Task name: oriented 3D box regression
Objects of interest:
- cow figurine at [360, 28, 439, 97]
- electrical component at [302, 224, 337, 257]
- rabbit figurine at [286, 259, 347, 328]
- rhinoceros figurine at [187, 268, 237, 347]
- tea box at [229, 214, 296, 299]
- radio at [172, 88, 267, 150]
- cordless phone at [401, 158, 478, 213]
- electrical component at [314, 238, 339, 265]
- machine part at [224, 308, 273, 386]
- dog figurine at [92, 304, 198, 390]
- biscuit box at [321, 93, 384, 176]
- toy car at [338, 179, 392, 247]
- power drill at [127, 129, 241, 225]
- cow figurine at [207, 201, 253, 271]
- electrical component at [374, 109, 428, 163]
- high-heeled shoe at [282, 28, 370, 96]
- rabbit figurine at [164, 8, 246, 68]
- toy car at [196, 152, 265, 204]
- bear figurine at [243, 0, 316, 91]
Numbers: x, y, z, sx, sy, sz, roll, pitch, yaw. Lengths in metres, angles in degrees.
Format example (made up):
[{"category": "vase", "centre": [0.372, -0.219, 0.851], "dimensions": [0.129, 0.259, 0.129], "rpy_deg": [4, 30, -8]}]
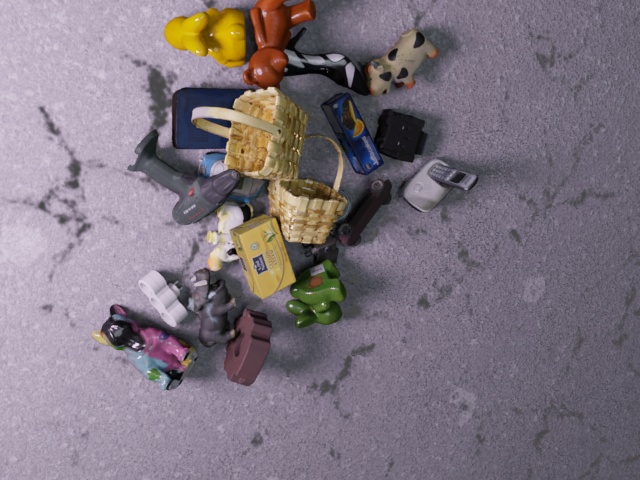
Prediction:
[{"category": "cow figurine", "centre": [0.184, -0.430, 1.311], "dimensions": [0.127, 0.086, 0.195], "rpy_deg": [40, 88, -31]}, {"category": "electrical component", "centre": [-0.001, -0.004, 1.345], "dimensions": [0.102, 0.078, 0.045], "rpy_deg": [-17, 132, -12]}, {"category": "rabbit figurine", "centre": [0.000, 0.163, 1.356], "dimensions": [0.159, 0.121, 0.170], "rpy_deg": [-26, 132, -7]}, {"category": "rhinoceros figurine", "centre": [-0.258, 0.158, 1.273], "dimensions": [0.112, 0.073, 0.190], "rpy_deg": [-8, 106, -18]}, {"category": "tea box", "centre": [-0.131, 0.037, 1.238], "dimensions": [0.098, 0.068, 0.169], "rpy_deg": [-29, 116, -24]}, {"category": "radio", "centre": [-0.211, -0.268, 1.193], "dimensions": [0.229, 0.073, 0.131], "rpy_deg": [-5, 103, -23]}, {"category": "cordless phone", "centre": [0.311, -0.128, 1.378], "dimensions": [0.146, 0.184, 0.088], "rpy_deg": [-46, 119, -7]}, {"category": "electrical component", "centre": [0.014, 0.037, 1.383], "dimensions": [0.063, 0.021, 0.094], "rpy_deg": [7, 100, -23]}, {"category": "machine part", "centre": [-0.175, 0.253, 1.278], "dimensions": [0.056, 0.179, 0.179], "rpy_deg": [20, 94, -23]}, {"category": "dog figurine", "centre": [-0.400, 0.238, 1.220], "dimensions": [0.219, 0.191, 0.108], "rpy_deg": [31, 78, 6]}, {"category": "biscuit box", "centre": [0.082, -0.258, 1.321], "dimensions": [0.063, 0.059, 0.202], "rpy_deg": [-35, 113, -11]}, {"category": "toy car", "centre": [0.114, -0.071, 1.371], "dimensions": [0.202, 0.053, 0.089], "rpy_deg": [-55, 149, -4]}, {"category": "power drill", "centre": [-0.290, -0.137, 1.133], "dimensions": [0.207, 0.232, 0.086], "rpy_deg": [35, 49, -14]}, {"category": "cow figurine", "centre": [-0.212, -0.008, 1.258], "dimensions": [0.098, 0.068, 0.167], "rpy_deg": [5, 101, -29]}, {"category": "electrical component", "centre": [0.209, -0.263, 1.375], "dimensions": [0.134, 0.058, 0.114], "rpy_deg": [11, 100, -24]}, {"category": "high-heeled shoe", "centre": [-0.007, -0.375, 1.248], "dimensions": [0.248, 0.086, 0.145], "rpy_deg": [36, 89, -20]}, {"category": "rabbit figurine", "centre": [-0.240, -0.420, 1.117], "dimensions": [0.173, 0.162, 0.121], "rpy_deg": [3, 114, -5]}, {"category": "toy car", "centre": [-0.193, -0.144, 1.213], "dimensions": [0.161, 0.103, 0.109], "rpy_deg": [11, 97, -26]}, {"category": "bear figurine", "centre": [-0.090, -0.409, 1.116], "dimensions": [0.120, 0.132, 0.196], "rpy_deg": [18, 68, -48]}]
